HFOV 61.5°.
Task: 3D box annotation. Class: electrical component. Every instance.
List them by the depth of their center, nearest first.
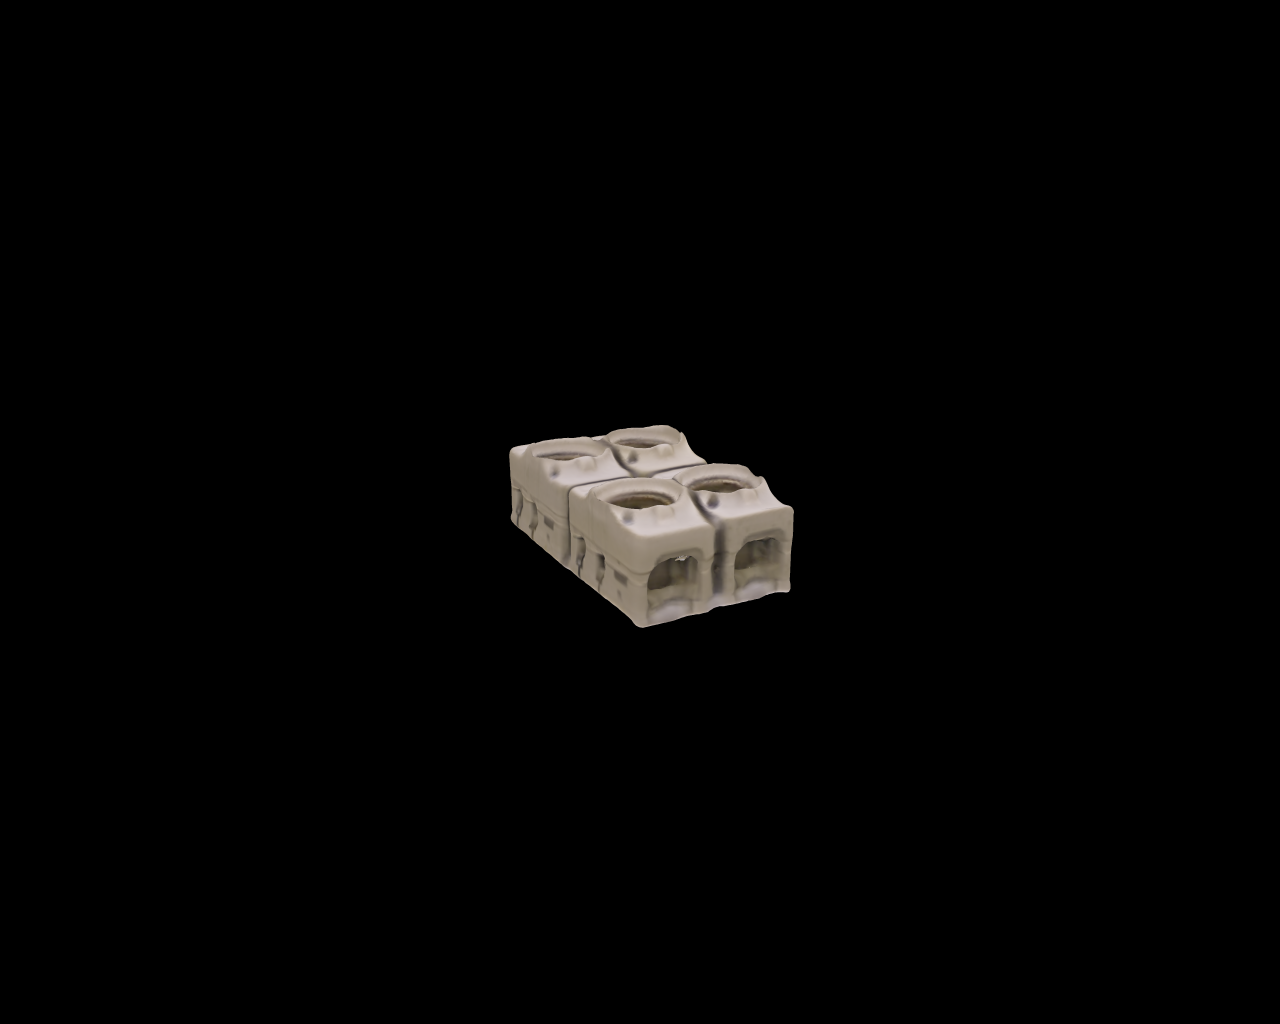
[{"bbox_3d":[0.001,-0.003,0.650,0.105,0.060,0.186,-10,23,-26],"label":"electrical component"}]
